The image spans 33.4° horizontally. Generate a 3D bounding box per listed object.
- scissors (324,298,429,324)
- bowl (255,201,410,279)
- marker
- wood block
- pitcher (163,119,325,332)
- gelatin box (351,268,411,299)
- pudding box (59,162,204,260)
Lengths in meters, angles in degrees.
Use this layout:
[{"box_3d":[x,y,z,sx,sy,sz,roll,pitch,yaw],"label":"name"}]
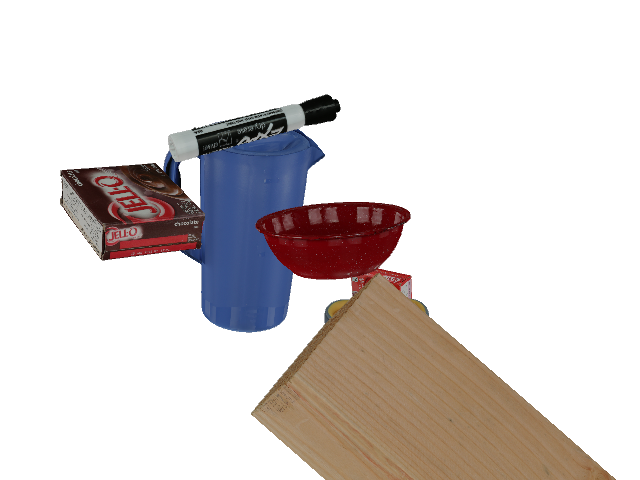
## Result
[{"box_3d":[0.025,0.087,0.835,0.096,0.016,0.201,10,23,24],"label":"scissors"},{"box_3d":[0.015,0.002,1.106,0.162,0.055,0.162,-4,13,1],"label":"bowl"},{"box_3d":[-0.043,-0.077,0.718,0.121,0.020,0.020,-17,6,-19],"label":"marker"},{"box_3d":[0.072,0.130,0.642,0.090,0.206,0.090,-49,0,-31],"label":"wood block"},{"box_3d":[-0.096,-0.017,1.284,0.149,0.243,0.144,19,27,28],"label":"pitcher"},{"box_3d":[0.077,0.080,1.343,0.073,0.089,0.030,13,31,32],"label":"gelatin box"},{"box_3d":[-0.163,-0.027,0.909,0.089,0.039,0.114,-6,28,-31],"label":"pudding box"}]
